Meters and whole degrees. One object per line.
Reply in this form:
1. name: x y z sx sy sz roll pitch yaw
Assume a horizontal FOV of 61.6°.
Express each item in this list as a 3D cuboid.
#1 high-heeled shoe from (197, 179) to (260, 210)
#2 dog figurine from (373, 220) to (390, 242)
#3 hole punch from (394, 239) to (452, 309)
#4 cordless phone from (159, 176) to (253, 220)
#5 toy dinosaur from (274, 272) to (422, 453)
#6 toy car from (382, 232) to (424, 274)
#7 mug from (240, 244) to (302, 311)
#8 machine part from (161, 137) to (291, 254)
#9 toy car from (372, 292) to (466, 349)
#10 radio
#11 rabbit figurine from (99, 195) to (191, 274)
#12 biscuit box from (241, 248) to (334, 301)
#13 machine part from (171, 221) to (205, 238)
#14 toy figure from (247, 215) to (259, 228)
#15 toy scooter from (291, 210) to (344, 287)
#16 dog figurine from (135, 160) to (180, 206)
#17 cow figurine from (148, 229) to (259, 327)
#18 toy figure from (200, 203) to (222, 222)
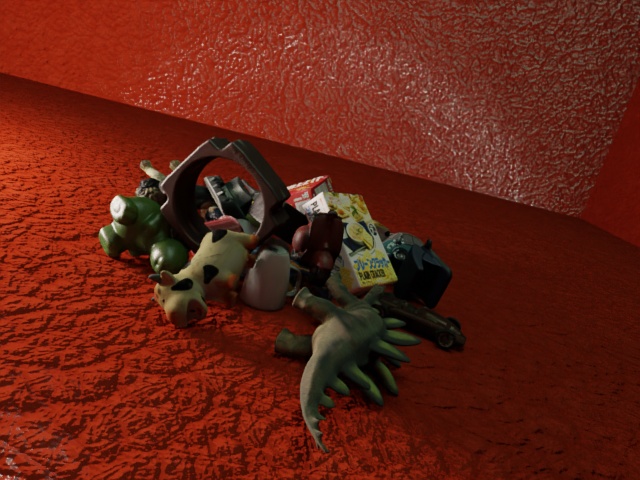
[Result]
1. high-heeled shoe: -0.231 -0.087 1.469 0.145 0.086 0.249 51 45 7
2. dog figurine: 0.060 -0.023 1.403 0.191 0.108 0.219 3 17 -24
3. hole punch: 0.207 0.078 1.170 0.092 0.142 0.116 2 32 -27
4. cordless phone: -0.257 -0.092 1.197 0.184 0.088 0.147 6 31 -33
5. toy dinosaur: 0.040 0.154 0.810 0.199 0.105 0.471 24 23 16
6. toy car: 0.203 0.034 1.293 0.162 0.103 0.109 13 -23 -17
7. mug: -0.082 0.065 0.977 0.109 0.107 0.081 6 20 -23
8. machine part: -0.170 -0.070 0.980 0.201 0.201 0.087 51 19 0
9. toy car: 0.187 0.150 1.043 0.202 0.053 0.089 20 14 19
10. radio: -0.049 -0.021 1.202 0.229 0.073 0.131 37 -1 -40
11. rabbit figurine: -0.305 0.011 1.006 0.170 0.121 0.159 44 20 23
12. biscuit box: -0.070 0.068 1.061 0.203 0.059 0.063 19 17 12
13. machine part: -0.301 -0.027 1.211 0.084 0.039 0.139 19 14 -6
14. toy figure: -0.196 -0.061 1.345 0.089 0.082 0.180 -13 35 -37
15. toy scooter: -0.002 -0.003 1.012 0.075 0.135 0.184 9 15 -17
16. dog figurine: -0.358 -0.109 1.290 0.172 0.121 0.191 -4 25 -23
17. cow figurine: -0.189 0.057 0.867 0.127 0.085 0.195 17 46 8
18. toy figure: -0.261 -0.064 1.318 0.058 0.064 0.155 -7 26 -27
